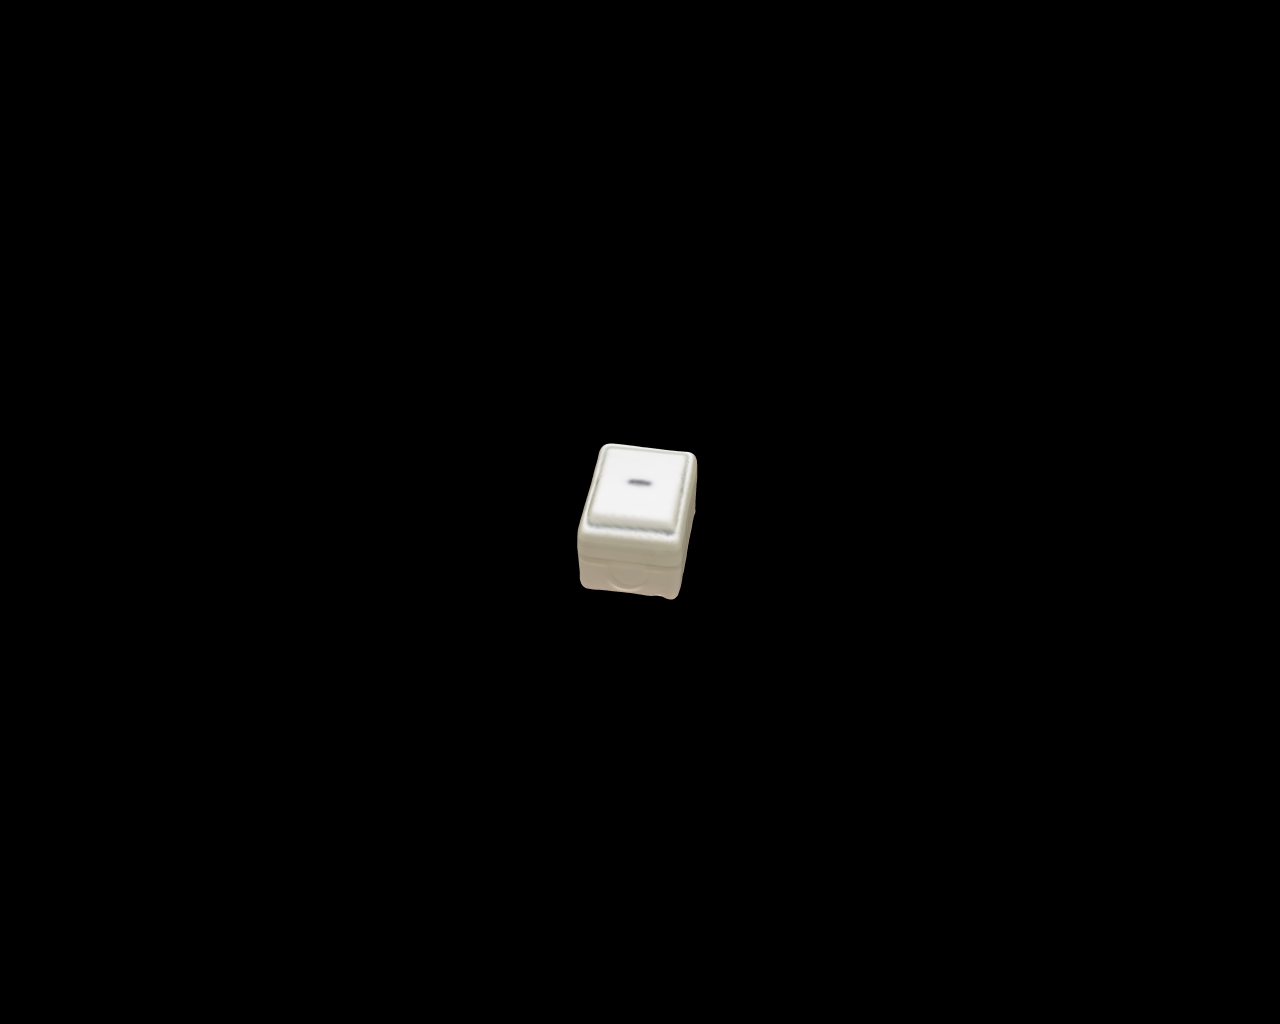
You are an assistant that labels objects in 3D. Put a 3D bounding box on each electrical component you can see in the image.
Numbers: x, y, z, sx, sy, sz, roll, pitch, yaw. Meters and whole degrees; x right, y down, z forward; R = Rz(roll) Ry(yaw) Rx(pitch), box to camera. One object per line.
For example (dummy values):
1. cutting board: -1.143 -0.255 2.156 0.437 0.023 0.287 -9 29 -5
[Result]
1. electrical component: 0.001 -0.003 0.650 0.062 0.096 0.061 7 -43 7
